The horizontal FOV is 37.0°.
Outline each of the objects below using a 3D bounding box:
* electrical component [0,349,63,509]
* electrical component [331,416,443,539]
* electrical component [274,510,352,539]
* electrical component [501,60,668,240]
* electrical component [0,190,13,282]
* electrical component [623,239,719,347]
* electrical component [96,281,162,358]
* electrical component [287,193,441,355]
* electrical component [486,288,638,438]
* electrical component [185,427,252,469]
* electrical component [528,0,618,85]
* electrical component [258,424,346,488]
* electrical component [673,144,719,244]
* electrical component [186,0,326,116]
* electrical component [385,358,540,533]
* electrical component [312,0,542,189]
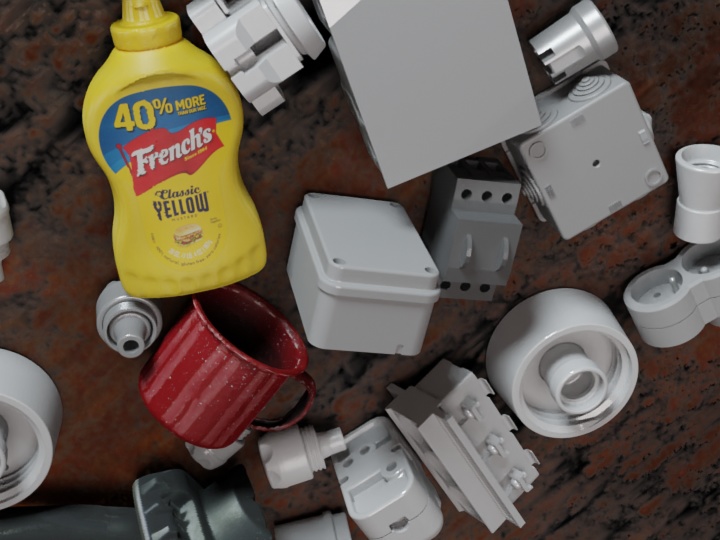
[{"bbox_3d":[-0.257,0.113,0.722,0.108,0.060,0.108,-6,117,-11],"label":"electrical component"},{"bbox_3d":[0.022,0.162,0.795,0.054,0.095,0.059,-32,119,4],"label":"electrical component"},{"bbox_3d":[-0.026,0.254,0.840,0.057,0.078,0.113,-12,118,-4],"label":"electrical component"},{"bbox_3d":[0.152,-0.080,0.733,0.100,0.048,0.099,-31,119,2],"label":"electrical component"},{"bbox_3d":[-0.236,-0.020,0.677,0.035,0.035,0.061,-7,120,-10],"label":"electrical component"},{"bbox_3d":[0.273,0.017,0.808,0.138,0.052,0.073,-31,119,2],"label":"electrical component"},{"bbox_3d":[-0.152,0.035,0.709,0.043,0.062,0.043,-6,117,-11],"label":"electrical component"},{"bbox_3d":[0.000,0.000,0.699,0.078,0.113,0.057,6,117,-16],"label":"electrical component"},{"bbox_3d":[0.155,0.075,0.804,0.108,0.060,0.108,-6,117,-11],"label":"electrical component"},{"bbox_3d":[-0.095,0.114,0.778,0.061,0.035,0.035,-41,118,6],"label":"electrical component"},{"bbox_3d":[0.139,-0.148,0.702,0.046,0.040,0.040,-32,119,10],"label":"electrical component"},{"bbox_3d":[-0.042,0.134,0.796,0.062,0.043,0.043,-17,119,-6],"label":"electrical component"},{"bbox_3d":[0.247,-0.052,0.775,0.044,0.044,0.065,-9,122,-9],"label":"electrical component"},{"bbox_3d":[-0.058,-0.141,0.647,0.057,0.058,0.078,-33,119,7],"label":"electrical component"},{"bbox_3d":[0.081,0.130,0.811,0.063,0.079,0.121,-43,120,-16],"label":"electrical component"},{"bbox_3d":[0.030,-0.160,0.657,0.105,0.060,0.186,-23,119,-2],"label":"electrical component"}]
